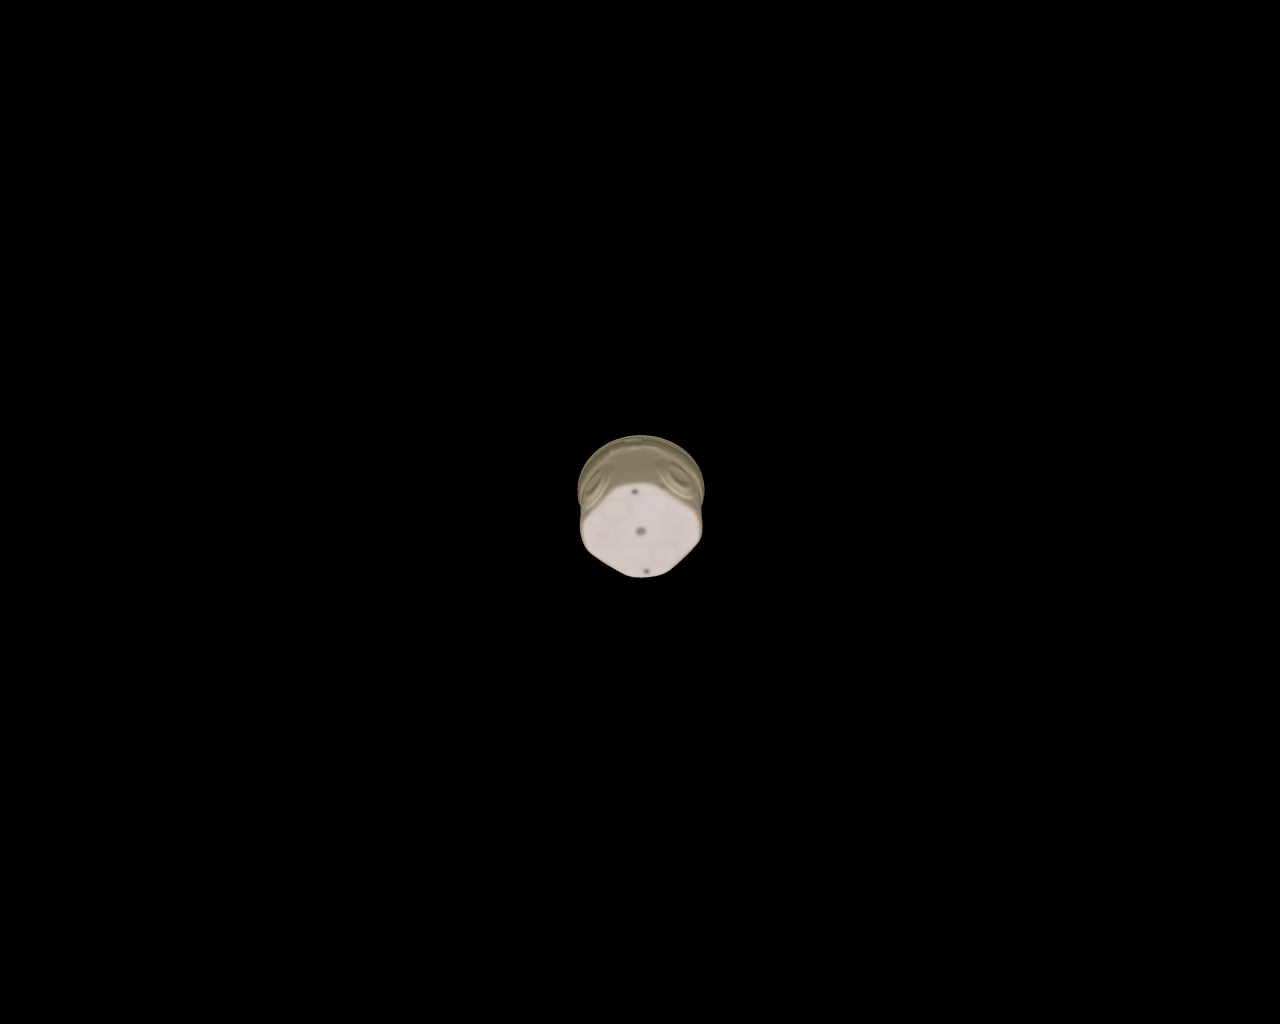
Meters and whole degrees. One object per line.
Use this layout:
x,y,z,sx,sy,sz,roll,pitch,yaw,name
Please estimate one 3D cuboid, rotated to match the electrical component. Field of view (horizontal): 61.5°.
0.001,-0.003,0.650,0.080,0.080,0.051,0,35,0,electrical component
